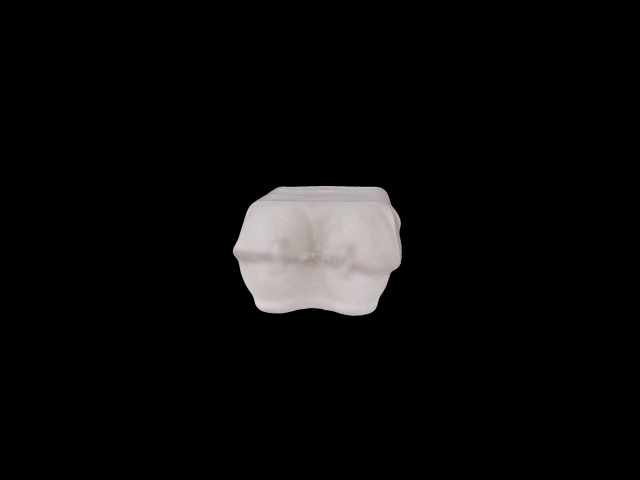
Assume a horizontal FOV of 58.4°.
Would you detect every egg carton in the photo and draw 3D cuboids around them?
[{"bbox_3d":[0.004,0.001,0.400,0.107,0.069,0.150,1,11,4],"label":"egg carton"}]
